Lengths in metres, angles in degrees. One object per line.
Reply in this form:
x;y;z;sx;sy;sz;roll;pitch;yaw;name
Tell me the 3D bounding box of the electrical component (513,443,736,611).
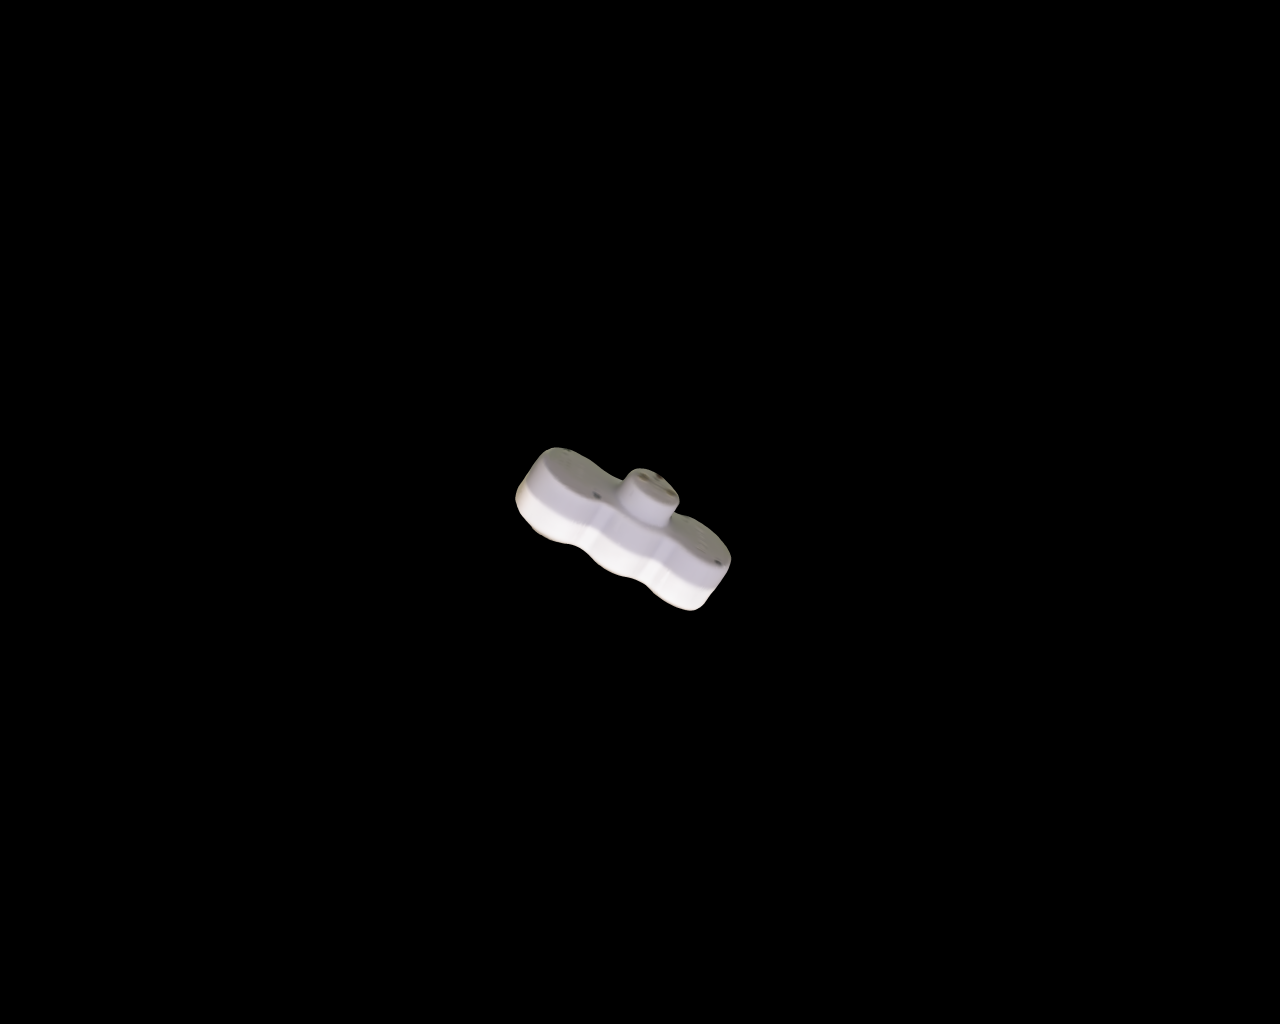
0.001;-0.003;0.650;0.138;0.073;0.052;30;23;-14;electrical component
